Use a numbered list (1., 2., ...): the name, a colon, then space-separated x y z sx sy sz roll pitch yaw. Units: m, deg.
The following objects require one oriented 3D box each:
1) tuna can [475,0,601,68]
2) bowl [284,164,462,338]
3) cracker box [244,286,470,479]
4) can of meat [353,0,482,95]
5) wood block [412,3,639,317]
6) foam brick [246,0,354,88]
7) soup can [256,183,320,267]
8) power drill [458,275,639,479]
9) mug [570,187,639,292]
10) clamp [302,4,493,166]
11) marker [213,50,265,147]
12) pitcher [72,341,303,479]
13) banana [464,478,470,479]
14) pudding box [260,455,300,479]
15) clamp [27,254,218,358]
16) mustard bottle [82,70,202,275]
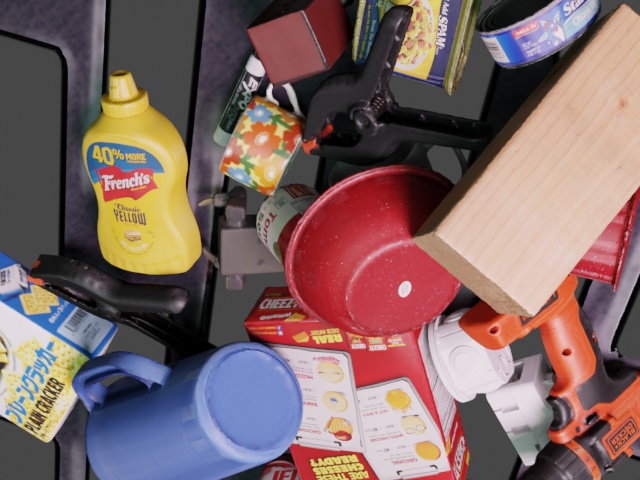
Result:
1. tuna can: 0.157 -0.161 0.767 0.086 0.086 0.033 -22 114 30
2. bowl: 0.056 0.023 0.841 0.162 0.055 0.162 -9 126 -13
3. cracker box: 0.040 0.143 1.018 0.164 0.072 0.213 -4 121 24
4. can of meat: 0.075 -0.171 0.809 0.084 0.057 0.102 17 126 11
5. wood block: 0.169 -0.053 0.756 0.090 0.091 0.206 40 85 -2
6. foam brick: -0.014 -0.163 0.834 0.053 0.078 0.051 -15 115 25
7. soup can: -0.006 0.001 0.912 0.068 0.102 0.068 -13 122 -22
8. power drill: 0.193 0.126 0.901 0.187 0.184 0.057 59 158 -16
9. mug: 0.207 -0.025 0.843 0.082 0.093 0.117 14 98 17
10. clamp: 0.040 -0.109 0.814 0.172 0.039 0.120 -10 112 44
11. marker: -0.062 -0.130 0.909 0.020 0.020 0.121 30 126 0
12. pitcher: -0.128 0.165 1.008 0.243 0.149 0.145 -29 69 53
13. banana: 0.113 0.271 1.096 0.198 0.037 0.069 -13 125 26
14. pudding box: -0.011 0.264 1.103 0.114 0.090 0.039 -3 122 21
15. clamp: -0.193 0.066 1.056 0.210 0.036 0.164 16 155 24
16. mustard bottle: -0.165 -0.062 0.967 0.096 0.058 0.192 9 124 21
